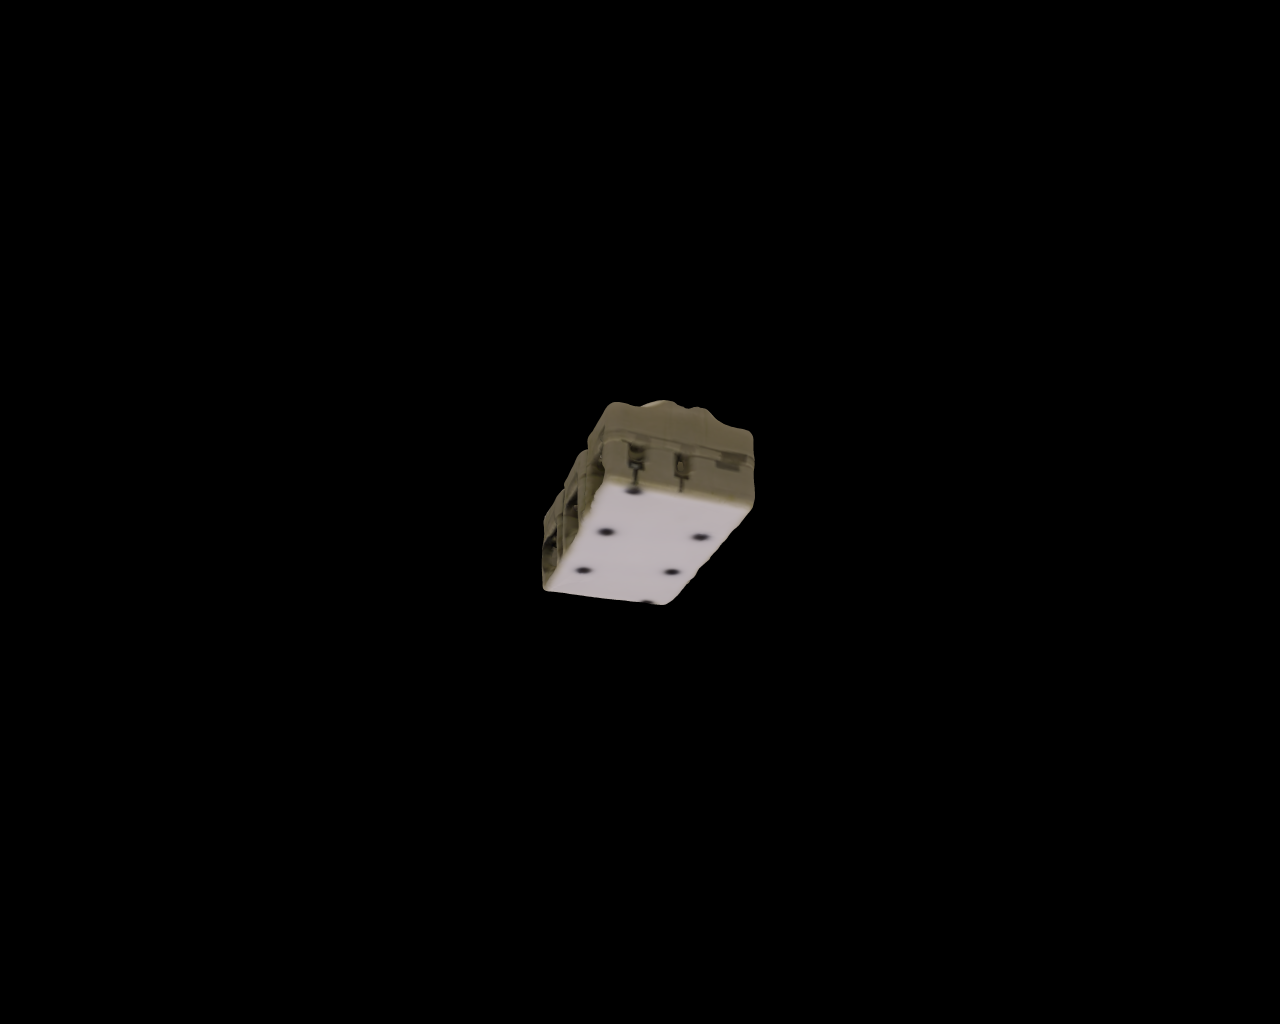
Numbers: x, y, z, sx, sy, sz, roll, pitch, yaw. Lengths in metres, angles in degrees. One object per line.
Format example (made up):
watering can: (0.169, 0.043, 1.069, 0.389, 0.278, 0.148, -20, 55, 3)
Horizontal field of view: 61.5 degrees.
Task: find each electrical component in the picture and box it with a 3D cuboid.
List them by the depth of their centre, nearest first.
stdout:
electrical component: (0.001, -0.003, 0.650, 0.089, 0.062, 0.150, 9, -30, -17)
